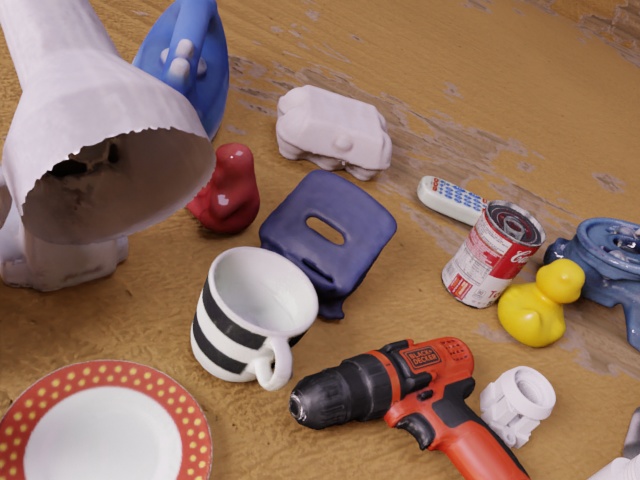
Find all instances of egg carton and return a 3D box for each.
[{"bbox_3d":[0.017,-0.134,0.718,0.150,0.069,0.107,13,40,-16],"label":"egg carton"}]

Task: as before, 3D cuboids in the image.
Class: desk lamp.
[{"bbox_3d":[-0.177,-0.060,0.401,0.118,0.213,0.202,-16,54,-41],"label":"desk lamp"}]

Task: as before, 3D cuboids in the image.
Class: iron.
[{"bbox_3d":[-0.149,-0.189,0.626,0.119,0.141,0.258,13,40,-17],"label":"iron"}]

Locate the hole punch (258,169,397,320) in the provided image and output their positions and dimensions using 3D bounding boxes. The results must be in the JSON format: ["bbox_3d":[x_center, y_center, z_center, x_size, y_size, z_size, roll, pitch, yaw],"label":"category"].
[{"bbox_3d":[0.005,0.002,0.536,0.108,0.091,0.101,34,38,10],"label":"hole punch"}]

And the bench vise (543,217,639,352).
[{"bbox_3d":[0.396,0.011,0.648,0.207,0.219,0.121,27,38,1],"label":"bench vise"}]

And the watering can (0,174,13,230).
[{"bbox_3d":[-0.233,0.006,0.308,0.101,0.194,0.172,13,40,-17],"label":"watering can"}]

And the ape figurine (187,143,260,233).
[{"bbox_3d":[-0.089,-0.054,0.545,0.076,0.092,0.078,18,38,-11],"label":"ape figurine"}]

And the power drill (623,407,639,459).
[{"bbox_3d":[0.364,0.140,0.490,0.075,0.208,0.230,39,39,16],"label":"power drill"}]

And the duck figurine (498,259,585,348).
[{"bbox_3d":[0.244,0.060,0.613,0.077,0.086,0.105,40,40,18],"label":"duck figurine"}]
